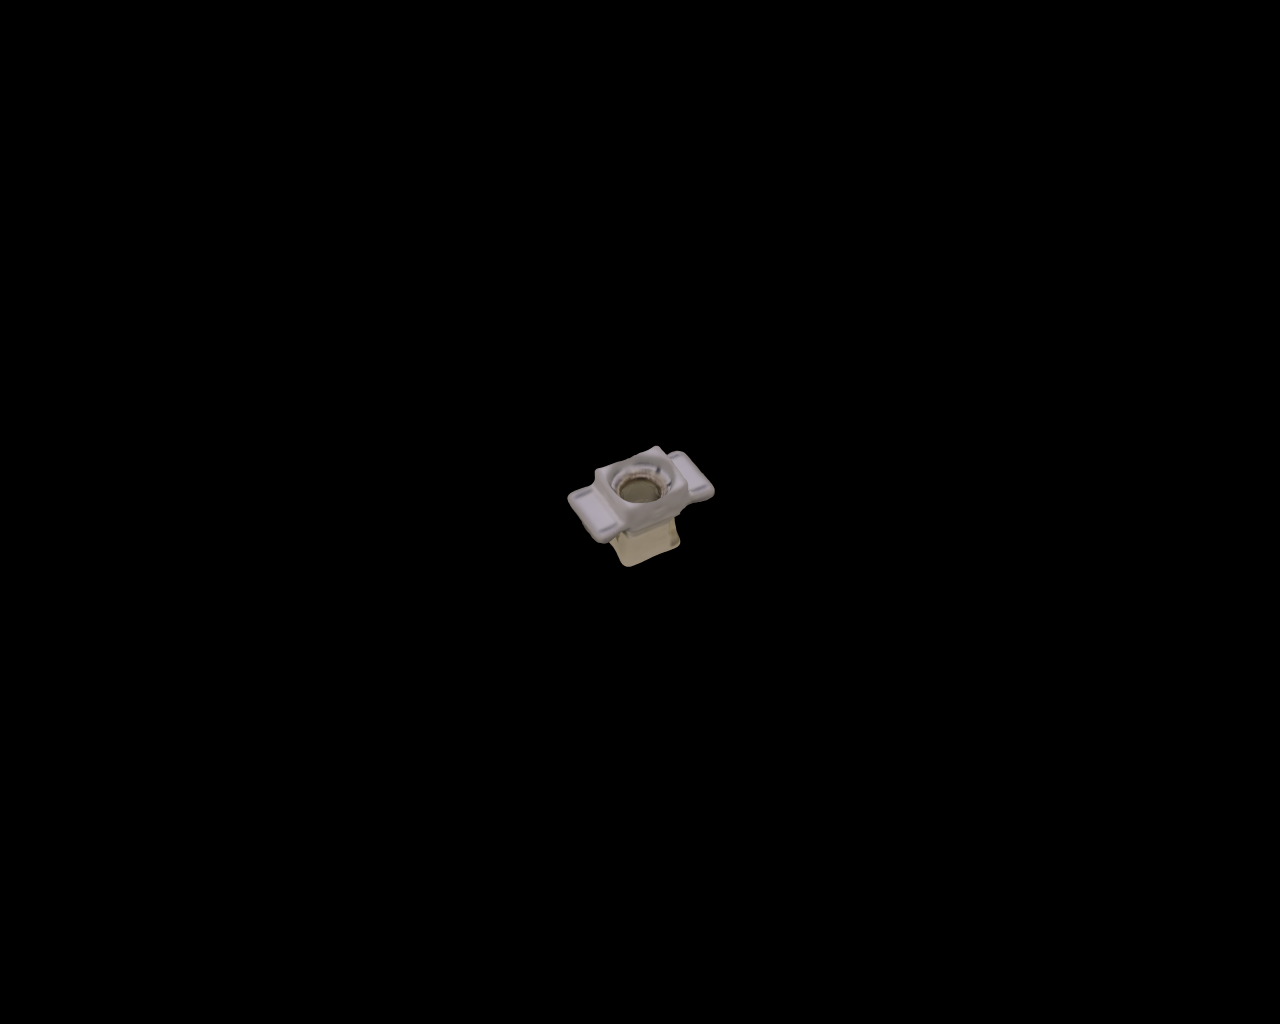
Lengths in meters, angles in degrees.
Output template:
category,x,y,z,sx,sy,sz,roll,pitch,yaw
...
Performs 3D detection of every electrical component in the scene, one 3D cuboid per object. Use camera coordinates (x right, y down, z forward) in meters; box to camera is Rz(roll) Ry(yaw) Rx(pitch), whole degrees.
category,x,y,z,sx,sy,sz,roll,pitch,yaw
electrical component,0.001,-0.003,0.650,0.081,0.042,0.063,-22,-38,-18
